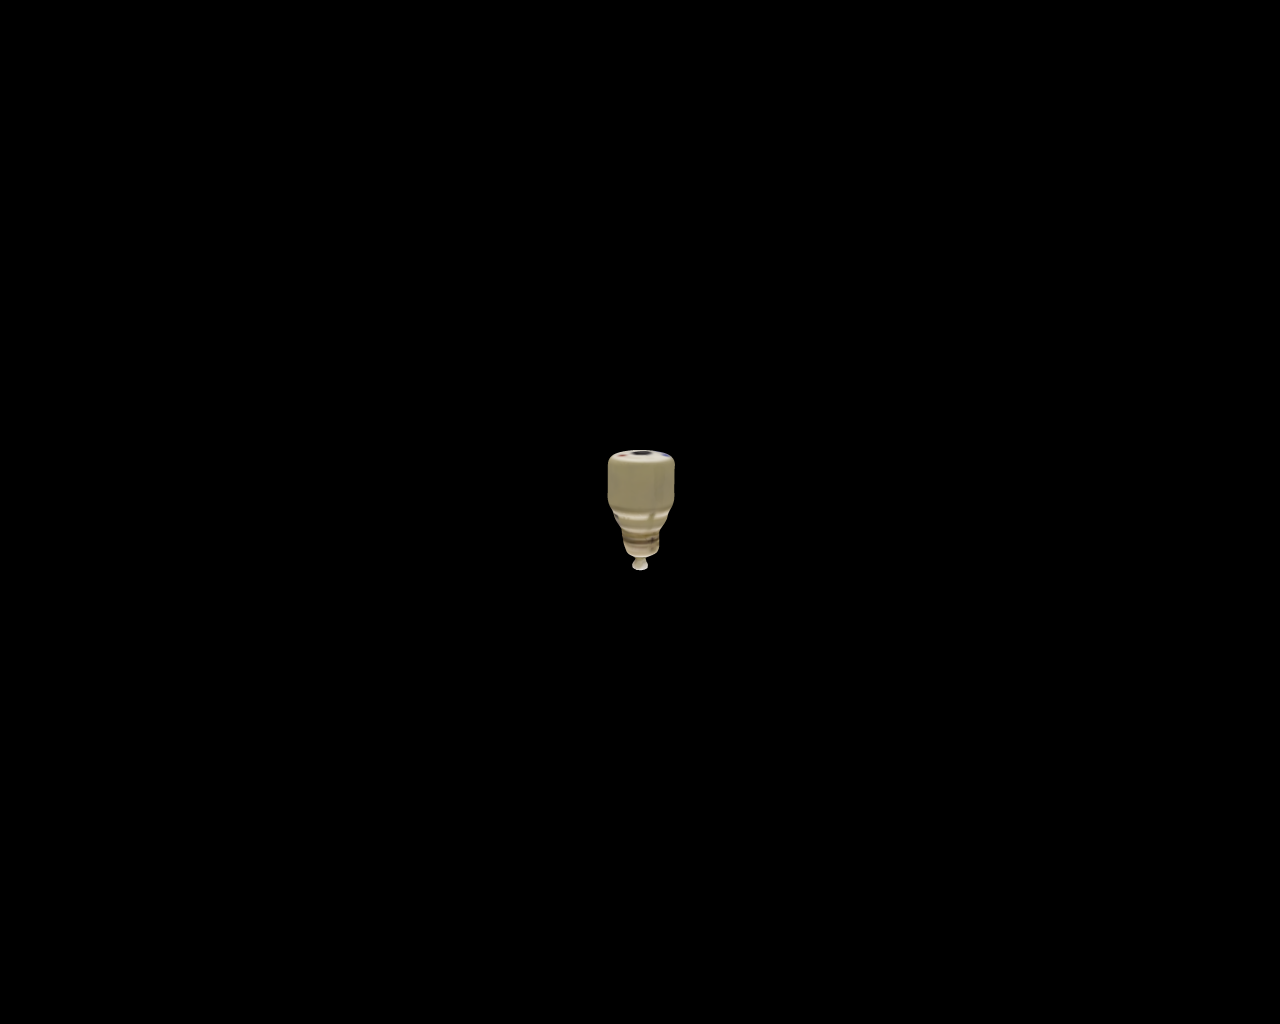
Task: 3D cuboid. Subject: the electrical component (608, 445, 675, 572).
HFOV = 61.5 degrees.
[{"bbox_3d":[0.001,-0.003,0.650,0.040,0.078,0.040,0,14,0],"label":"electrical component"}]
